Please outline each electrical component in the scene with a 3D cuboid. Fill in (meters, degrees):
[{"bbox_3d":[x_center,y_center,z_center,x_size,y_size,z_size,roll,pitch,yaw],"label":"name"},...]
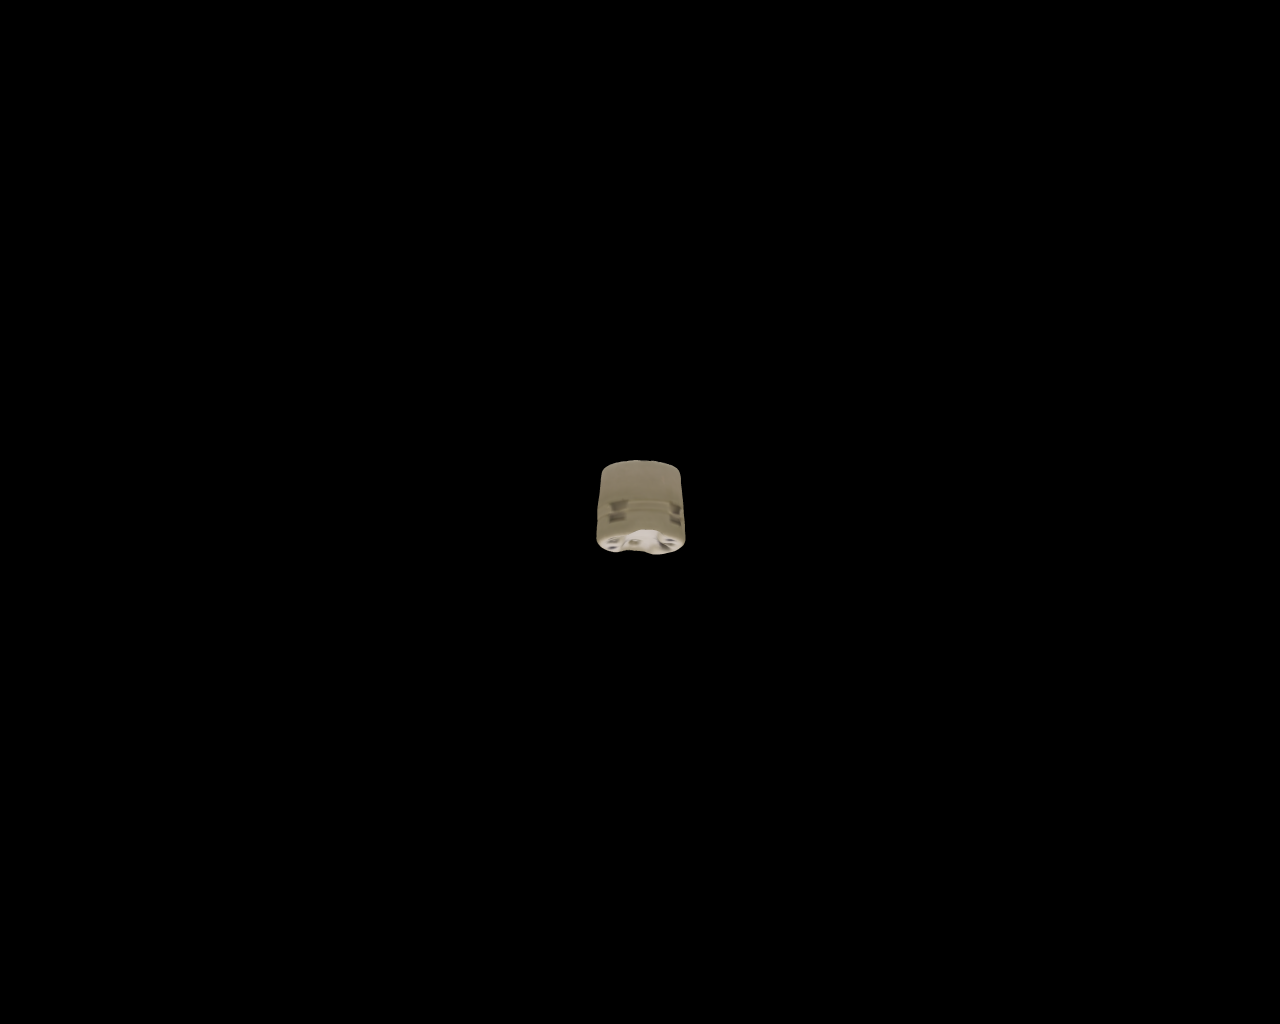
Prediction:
[{"bbox_3d":[0.001,-0.003,0.650,0.055,0.047,0.055,0,-15,0],"label":"electrical component"}]
